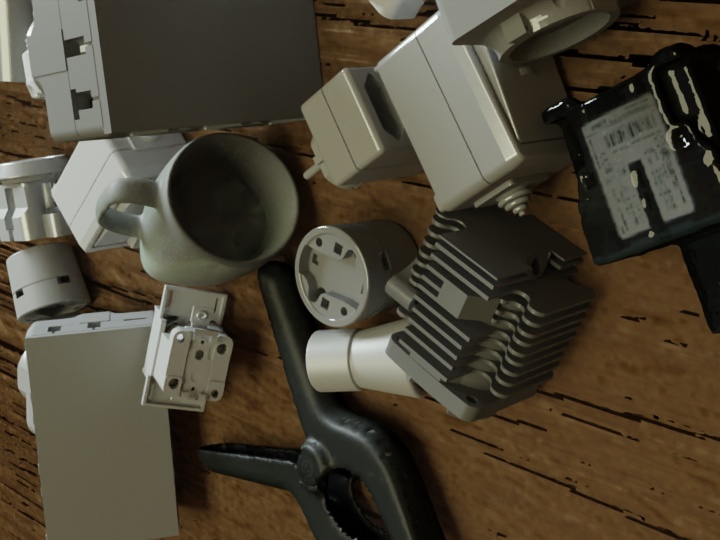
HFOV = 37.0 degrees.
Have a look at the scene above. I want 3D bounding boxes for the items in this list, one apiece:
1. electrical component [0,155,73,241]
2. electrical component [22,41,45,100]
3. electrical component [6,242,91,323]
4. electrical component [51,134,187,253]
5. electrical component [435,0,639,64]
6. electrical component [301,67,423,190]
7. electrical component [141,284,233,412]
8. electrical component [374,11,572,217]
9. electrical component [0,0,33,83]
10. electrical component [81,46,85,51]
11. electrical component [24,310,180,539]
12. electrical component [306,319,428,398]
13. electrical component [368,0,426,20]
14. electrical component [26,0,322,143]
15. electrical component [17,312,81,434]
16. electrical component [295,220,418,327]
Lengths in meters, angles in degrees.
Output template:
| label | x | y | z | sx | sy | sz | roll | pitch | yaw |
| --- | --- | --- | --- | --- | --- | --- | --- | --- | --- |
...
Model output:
| label | x | y | z | sx | sy | sz | roll | pitch | yaw |
| --- | --- | --- | --- | --- | --- | --- | --- | --- | --- |
| electrical component | -0.241 | -0.054 | 0.803 | 0.078 | 0.058 | 0.057 | 1 | 103 | 44 |
| electrical component | -0.220 | -0.155 | 0.769 | 0.043 | 0.043 | 0.062 | -7 | 93 | 44 |
| electrical component | -0.238 | 0.009 | 0.816 | 0.055 | 0.055 | 0.047 | -27 | 77 | 44 |
| electrical component | -0.151 | -0.060 | 0.711 | 0.061 | 0.062 | 0.096 | 57 | 131 | 19 |
| electrical component | 0.076 | -0.125 | 0.462 | 0.050 | 0.089 | 0.055 | -26 | 81 | 44 |
| electrical component | 0.000 | -0.067 | 0.563 | 0.077 | 0.066 | 0.047 | -33 | 76 | 43 |
| electrical component | -0.110 | 0.054 | 0.691 | 0.064 | 0.042 | 0.081 | -150 | 71 | -67 |
| electrical component | 0.063 | -0.073 | 0.505 | 0.061 | 0.062 | 0.096 | -34 | 76 | 43 |
| electrical component | -0.265 | -0.182 | 0.806 | 0.079 | 0.043 | 0.077 | 13 | 108 | 41 |
| electrical component | -0.163 | -0.131 | 0.718 | 0.079 | 0.043 | 0.077 | -1 | 107 | 30 |
| electrical component | -0.178 | 0.109 | 0.750 | 0.062 | 0.089 | 0.150 | -144 | 50 | -75 |
| electrical component | 0.004 | 0.049 | 0.588 | 0.065 | 0.044 | 0.044 | -5 | 96 | 24 |
| electrical component | 0.013 | -0.173 | 0.534 | 0.078 | 0.058 | 0.057 | 54 | 133 | 21 |
| electrical component | -0.097 | -0.120 | 0.584 | 0.062 | 0.150 | 0.089 | 0 | 99 | 42 |
| electrical component | -0.220 | 0.084 | 0.815 | 0.059 | 0.054 | 0.095 | 19 | 112 | 40 |
| electrical component | 0.000 | 0.000 | 0.591 | 0.055 | 0.047 | 0.055 | 11 | 107 | 41 |
